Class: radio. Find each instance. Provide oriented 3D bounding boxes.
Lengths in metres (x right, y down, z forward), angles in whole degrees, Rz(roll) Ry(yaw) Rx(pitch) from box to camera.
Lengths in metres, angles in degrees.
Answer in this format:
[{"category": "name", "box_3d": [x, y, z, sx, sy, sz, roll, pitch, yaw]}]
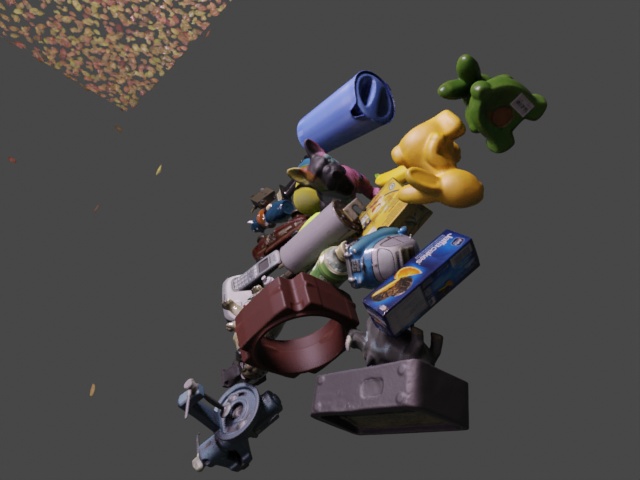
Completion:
[{"category": "radio", "box_3d": [0.101, 0.249, 0.833, 0.230, 0.131, 0.073, -23, 47, 41]}]

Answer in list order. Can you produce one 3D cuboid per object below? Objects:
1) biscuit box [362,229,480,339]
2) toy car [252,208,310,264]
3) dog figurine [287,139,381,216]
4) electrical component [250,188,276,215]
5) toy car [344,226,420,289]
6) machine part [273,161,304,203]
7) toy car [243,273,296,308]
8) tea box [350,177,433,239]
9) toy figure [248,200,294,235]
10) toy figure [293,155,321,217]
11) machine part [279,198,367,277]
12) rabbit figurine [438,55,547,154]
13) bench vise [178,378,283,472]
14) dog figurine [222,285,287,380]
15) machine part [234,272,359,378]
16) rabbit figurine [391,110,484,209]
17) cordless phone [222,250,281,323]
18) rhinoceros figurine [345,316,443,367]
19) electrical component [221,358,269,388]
[{"category": "biscuit box", "box_3d": [0.168, 0.067, 0.875, 0.203, 0.059, 0.063, -38, 32, -16]}, {"category": "toy car", "box_3d": [-0.102, -0.007, 1.362, 0.202, 0.053, 0.089, -35, 38, 34]}, {"category": "dog figurine", "box_3d": [0.017, -0.126, 1.149, 0.108, 0.219, 0.192, -58, 34, -2]}, {"category": "electrical component", "box_3d": [-0.161, -0.109, 1.525, 0.078, 0.045, 0.102, -40, 31, -22]}, {"category": "toy car", "box_3d": [0.122, 0.031, 0.939, 0.103, 0.161, 0.109, -6, 93, 47]}, {"category": "machine part", "box_3d": [-0.076, -0.147, 1.446, 0.139, 0.039, 0.084, -50, 27, 18]}, {"category": "toy car", "box_3d": [-0.090, 0.126, 1.140, 0.056, 0.073, 0.202, -28, 3, 37]}, {"category": "tea box", "box_3d": [0.128, -0.027, 1.061, 0.169, 0.068, 0.098, -49, 36, 15]}, {"category": "toy figure", "box_3d": [-0.130, -0.059, 1.427, 0.154, 0.064, 0.058, -25, 4, 44]}, {"category": "toy figure", "box_3d": [-0.025, -0.138, 1.325, 0.082, 0.089, 0.180, -36, 42, 42]}, {"category": "machine part", "box_3d": [-0.002, -0.003, 1.085, 0.243, 0.079, 0.079, -42, 38, 31]}, {"category": "rabbit figurine", "box_3d": [0.292, -0.251, 0.970, 0.121, 0.159, 0.170, -57, 17, 23]}, {"category": "bench vise", "box_3d": [-0.202, 0.356, 1.068, 0.224, 0.240, 0.129, -33, 36, 10]}, {"category": "dog figurine", "box_3d": [-0.113, 0.204, 1.157, 0.172, 0.121, 0.191, -26, 44, -11]}, {"category": "machine part", "box_3d": [-0.042, 0.168, 1.016, 0.201, 0.201, 0.087, -44, 39, 21]}, {"category": "rabbit figurine", "box_3d": [0.216, -0.125, 0.960, 0.173, 0.162, 0.121, 58, 159, 23]}, {"category": "cordless phone", "box_3d": [-0.149, 0.118, 1.304, 0.184, 0.088, 0.147, -39, 39, 21]}, {"category": "rhinoceros figurine", "box_3d": [0.122, 0.180, 0.919, 0.190, 0.073, 0.112, 12, 85, 53]}, {"category": "electrical component", "box_3d": [-0.157, 0.289, 1.188, 0.119, 0.074, 0.048, -43, 40, 30]}]
